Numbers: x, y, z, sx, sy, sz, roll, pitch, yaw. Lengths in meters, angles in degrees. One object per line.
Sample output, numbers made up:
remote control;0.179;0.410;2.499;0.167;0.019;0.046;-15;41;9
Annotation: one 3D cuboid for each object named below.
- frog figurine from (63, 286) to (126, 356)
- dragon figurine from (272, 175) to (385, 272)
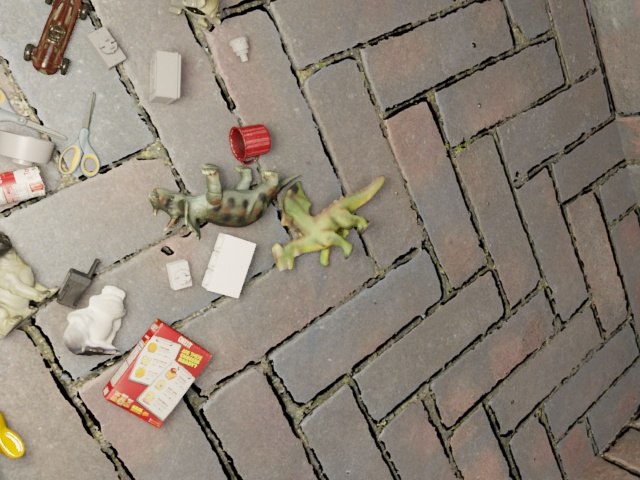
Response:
frog figurine;-0.521;0.185;1.198;0.122;0.162;0.136;-16;-24;29
dragon figurine;0.004;-0.074;1.475;0.241;0.415;0.122;35;-14;-19
